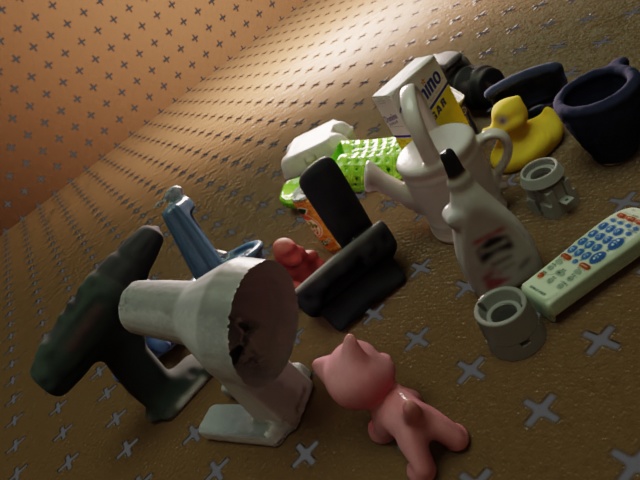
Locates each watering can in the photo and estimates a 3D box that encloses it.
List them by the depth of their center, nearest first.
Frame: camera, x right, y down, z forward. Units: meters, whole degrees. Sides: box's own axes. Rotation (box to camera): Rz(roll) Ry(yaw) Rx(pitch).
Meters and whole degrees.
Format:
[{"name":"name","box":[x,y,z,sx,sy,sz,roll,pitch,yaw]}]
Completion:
[{"name":"watering can","box":[0.136,-0.093,0.687,0.173,0.194,0.100,-32,28,6]}]

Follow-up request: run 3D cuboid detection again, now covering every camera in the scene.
[{"name":"camera","box":[0.220,-0.248,0.938,0.143,0.101,0.136,-42,28,-12]}]

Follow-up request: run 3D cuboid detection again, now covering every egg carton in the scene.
[{"name":"egg carton","box":[-0.002,-0.164,1.085,0.150,0.069,0.107,-21,31,25]}]

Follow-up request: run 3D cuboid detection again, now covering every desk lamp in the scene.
[{"name":"desk lamp","box":[-0.096,0.117,0.593,0.202,0.214,0.118,-12,35,37]}]

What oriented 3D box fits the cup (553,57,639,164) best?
[{"name":"cup","box":[0.333,-0.145,0.658,0.091,0.095,0.118,7,49,52]}]

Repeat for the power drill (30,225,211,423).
[{"name":"power drill","box":[-0.237,0.125,0.740,0.230,0.209,0.075,-48,30,-22]}]

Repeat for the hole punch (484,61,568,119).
[{"name":"hole punch","box":[0.292,-0.213,0.814,0.108,0.091,0.101,-19,32,28]}]

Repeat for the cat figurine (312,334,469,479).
[{"name":"cat figurine","box":[0.052,0.135,0.505,0.067,0.118,0.127,-43,29,-15]}]

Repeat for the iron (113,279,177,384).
[{"name":"iron","box":[-0.303,0.104,0.920,0.118,0.142,0.257,-35,28,1]}]

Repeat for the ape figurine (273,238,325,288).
[{"name":"ape figurine","box":[-0.033,0.037,0.779,0.075,0.092,0.078,5,47,51]}]

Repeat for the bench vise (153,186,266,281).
[{"name":"bench vise","box":[-0.130,0.037,0.749,0.121,0.220,0.207,-35,28,0]}]

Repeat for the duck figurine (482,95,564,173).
[{"name":"duck figurine","box":[0.262,-0.150,0.754,0.104,0.086,0.077,-33,28,5]}]

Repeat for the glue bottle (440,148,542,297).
[{"name":"glue bottle","box":[0.158,-0.019,0.569,0.078,0.173,0.037,-32,28,6]}]

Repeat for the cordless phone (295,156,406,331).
[{"name":"cordless phone","box":[0.006,0.002,0.690,0.148,0.185,0.094,-41,28,-10]}]
